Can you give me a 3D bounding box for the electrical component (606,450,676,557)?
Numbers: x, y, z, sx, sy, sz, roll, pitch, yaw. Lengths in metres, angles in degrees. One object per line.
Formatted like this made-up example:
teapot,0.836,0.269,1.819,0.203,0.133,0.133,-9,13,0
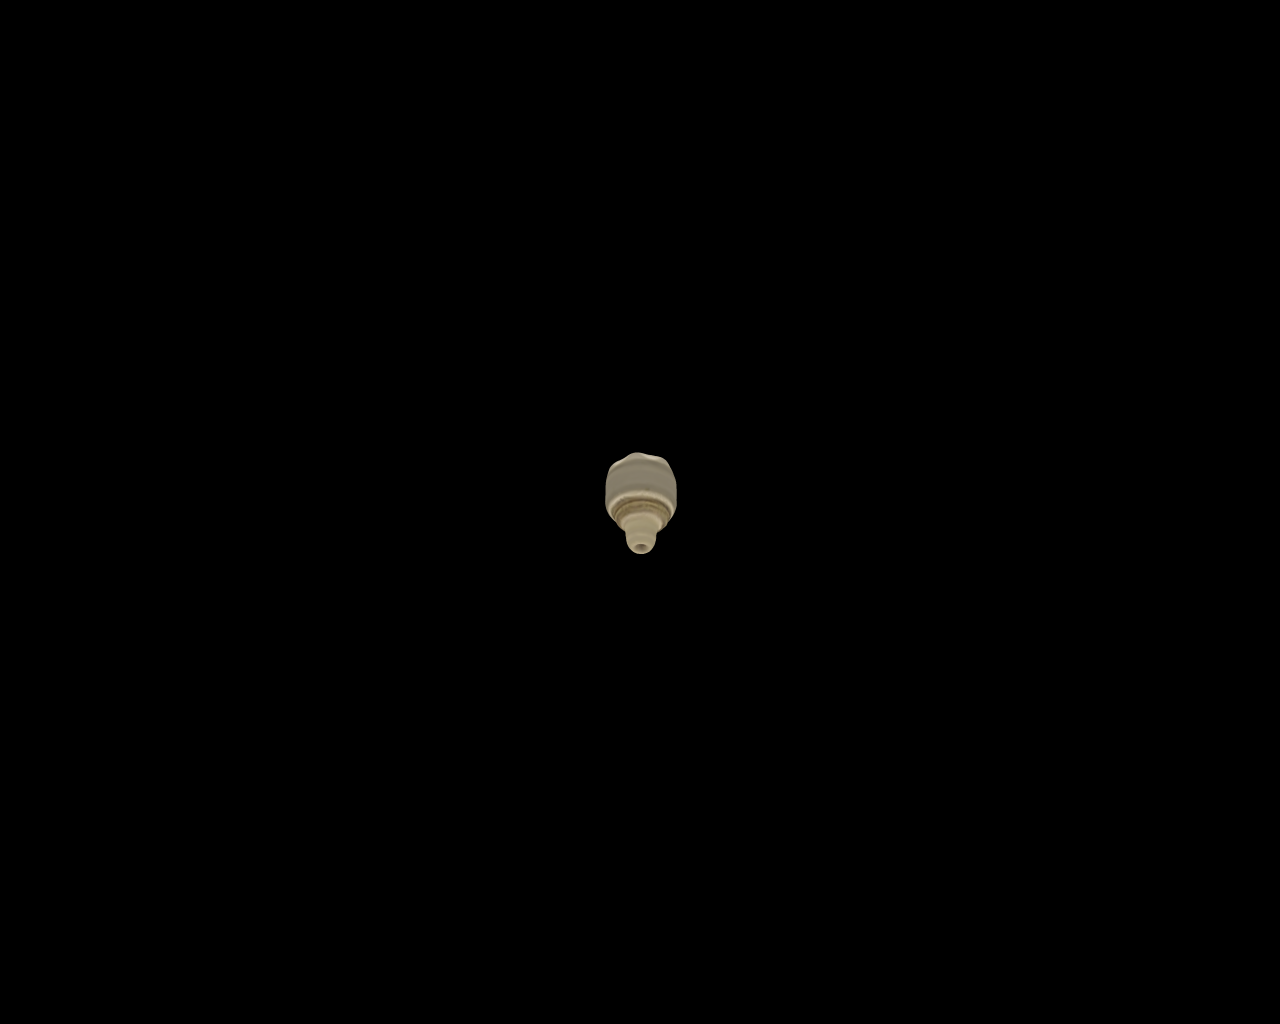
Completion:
electrical component,0.001,-0.003,0.650,0.043,0.062,0.043,0,-37,0
